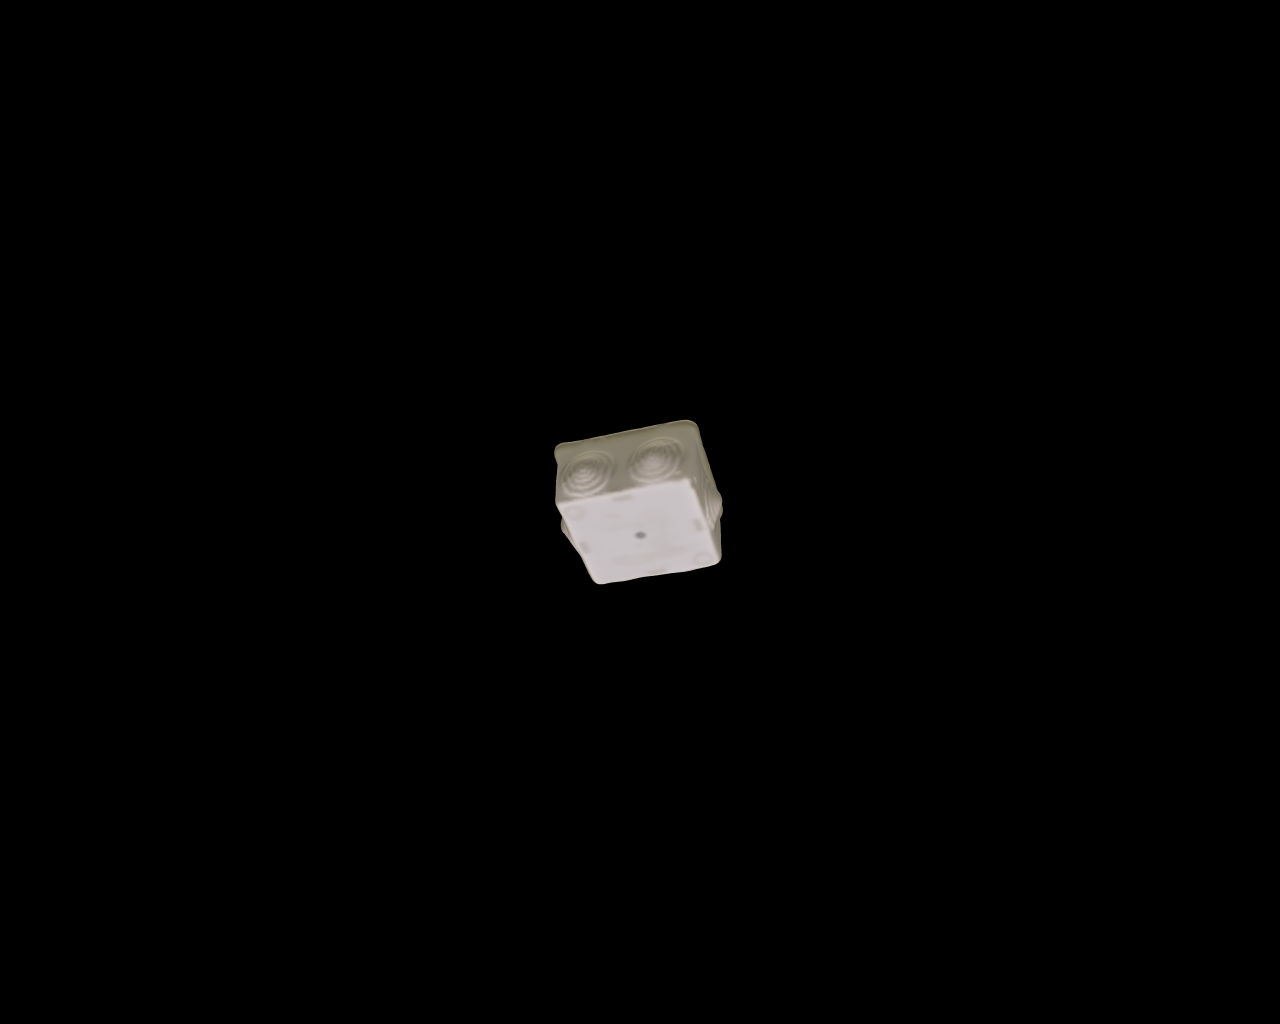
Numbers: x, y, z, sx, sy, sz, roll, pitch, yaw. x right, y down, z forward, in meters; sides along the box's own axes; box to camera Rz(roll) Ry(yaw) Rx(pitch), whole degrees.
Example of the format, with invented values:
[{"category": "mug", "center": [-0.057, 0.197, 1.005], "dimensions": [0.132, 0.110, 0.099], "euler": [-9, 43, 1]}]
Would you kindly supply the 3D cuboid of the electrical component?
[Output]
[{"category": "electrical component", "center": [0.001, -0.003, 0.650], "dimensions": [0.100, 0.048, 0.099], "euler": [-10, -43, 11]}]
